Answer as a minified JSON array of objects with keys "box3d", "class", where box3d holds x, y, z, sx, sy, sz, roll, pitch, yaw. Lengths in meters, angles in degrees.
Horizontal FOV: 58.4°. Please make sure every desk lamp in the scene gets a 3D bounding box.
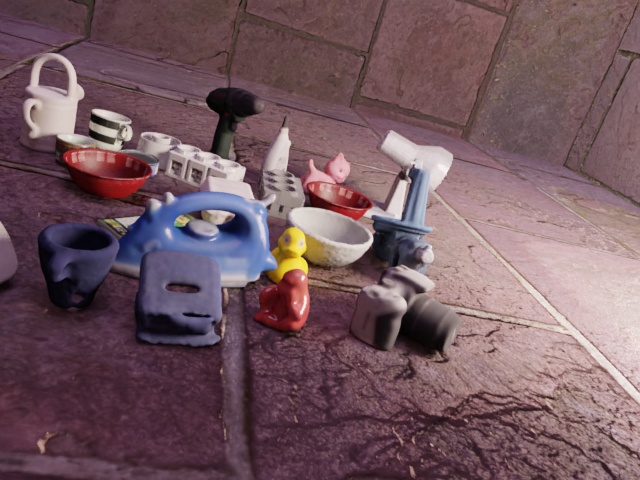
[{"box3d":[0.194,-0.149,1.393,0.203,0.213,0.118,15,21,-5],"class":"desk lamp"}]

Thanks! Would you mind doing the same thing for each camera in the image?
[{"box3d":[0.139,0.109,0.870,0.136,0.101,0.144,28,24,26],"class":"camera"}]

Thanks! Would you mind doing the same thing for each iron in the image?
[{"box3d":[-0.186,-0.015,0.866,0.259,0.141,0.118,3,25,-33],"class":"iron"}]

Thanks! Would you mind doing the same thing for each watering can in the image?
[{"box3d":[-0.554,-0.289,1.184,0.101,0.194,0.172,10,22,-17],"class":"watering can"}]

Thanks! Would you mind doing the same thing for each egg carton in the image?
[{"box3d":[-0.180,-0.069,1.106,0.107,0.069,0.150,10,22,-19],"class":"egg carton"}]

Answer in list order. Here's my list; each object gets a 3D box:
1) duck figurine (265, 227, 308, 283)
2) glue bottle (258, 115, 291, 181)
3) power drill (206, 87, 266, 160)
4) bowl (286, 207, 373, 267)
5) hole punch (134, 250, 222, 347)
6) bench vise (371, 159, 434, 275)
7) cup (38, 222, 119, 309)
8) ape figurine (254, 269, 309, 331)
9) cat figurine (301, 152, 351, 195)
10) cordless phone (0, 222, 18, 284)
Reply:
[{"box3d":[-0.051,0.019,0.965,0.077,0.086,0.104,14,21,-8],"class":"duck figurine"},{"box3d":[-0.100,-0.218,1.393,0.037,0.173,0.078,26,23,21],"class":"glue bottle"},{"box3d":[-0.214,-0.267,1.376,0.076,0.208,0.228,-1,27,-39],"class":"power drill"},{"box3d":[0.010,0.004,1.065,0.167,0.075,0.167,15,21,-6],"class":"bowl"},{"box3d":[-0.176,0.073,0.726,0.109,0.091,0.101,8,23,-23],"class":"hole punch"},{"box3d":[0.182,-0.032,1.085,0.122,0.220,0.206,2,26,-34],"class":"bench vise"},{"box3d":[-0.303,0.042,0.698,0.092,0.095,0.117,15,21,-6],"class":"cup"},{"box3d":[-0.044,0.081,0.807,0.076,0.092,0.077,3,25,-32],"class":"ape figurine"},{"box3d":[0.021,-0.171,1.447,0.128,0.118,0.067,7,23,-25],"class":"cat figurine"},{"box3d":[-0.420,-0.025,0.648,0.094,0.185,0.148,23,22,15],"class":"cordless phone"}]
